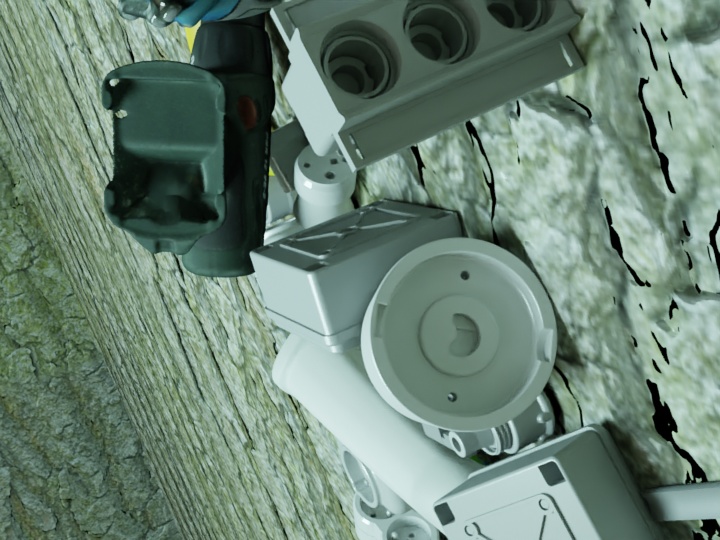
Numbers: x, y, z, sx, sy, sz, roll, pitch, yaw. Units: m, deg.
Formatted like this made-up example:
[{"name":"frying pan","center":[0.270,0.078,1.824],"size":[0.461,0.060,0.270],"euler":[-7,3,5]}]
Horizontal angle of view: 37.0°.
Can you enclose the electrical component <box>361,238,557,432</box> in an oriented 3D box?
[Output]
[{"name":"electrical component","center":[0.052,0.040,0.621],"size":[0.108,0.108,0.060],"euler":[63,166,4]}]

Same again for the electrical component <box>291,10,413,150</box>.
[{"name":"electrical component","center":[0.003,-0.119,0.617],"size":[0.095,0.059,0.053],"euler":[61,159,9]}]

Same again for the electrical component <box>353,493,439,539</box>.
[{"name":"electrical component","center":[0.045,0.257,0.959],"size":[0.138,0.052,0.073],"euler":[45,152,40]}]

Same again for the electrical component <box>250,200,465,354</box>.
[{"name":"electrical component","center":[0.000,0.000,0.692],"size":[0.109,0.109,0.056],"euler":[18,127,63]}]

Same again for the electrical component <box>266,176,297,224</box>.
[{"name":"electrical component","center":[-0.084,-0.058,0.893],"size":[0.043,0.062,0.043],"euler":[50,155,34]}]

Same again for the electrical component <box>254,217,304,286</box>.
[{"name":"electrical component","center":[-0.056,-0.011,0.892],"size":[0.059,0.054,0.095],"euler":[67,159,-6]}]

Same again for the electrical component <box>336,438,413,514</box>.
[{"name":"electrical component","center":[0.023,0.157,0.887],"size":[0.095,0.059,0.053],"euler":[26,137,59]}]

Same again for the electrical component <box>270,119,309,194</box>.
[{"name":"electrical component","center":[-0.053,-0.086,0.821],"size":[0.046,0.040,0.040],"euler":[62,160,-9]}]

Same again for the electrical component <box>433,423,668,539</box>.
[{"name":"electrical component","center":[0.114,0.158,0.619],"size":[0.109,0.056,0.108],"euler":[-34,81,44]}]

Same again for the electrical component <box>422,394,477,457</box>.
[{"name":"electrical component","center":[0.061,0.067,0.704],"size":[0.056,0.050,0.089],"euler":[18,130,62]}]

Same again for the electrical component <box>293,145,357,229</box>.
[{"name":"electrical component","center":[-0.026,-0.059,0.776],"size":[0.045,0.045,0.055],"euler":[53,156,27]}]

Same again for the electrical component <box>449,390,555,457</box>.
[{"name":"electrical component","center":[0.085,0.093,0.660],"size":[0.048,0.062,0.048],"euler":[51,156,34]}]

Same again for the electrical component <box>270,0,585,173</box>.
[{"name":"electrical component","center":[0.029,-0.099,0.489],"size":[0.078,0.121,0.063],"euler":[63,162,5]}]

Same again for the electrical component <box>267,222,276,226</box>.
[{"name":"electrical component","center":[-0.131,-0.084,0.985],"size":[0.109,0.056,0.108],"euler":[3,117,67]}]
